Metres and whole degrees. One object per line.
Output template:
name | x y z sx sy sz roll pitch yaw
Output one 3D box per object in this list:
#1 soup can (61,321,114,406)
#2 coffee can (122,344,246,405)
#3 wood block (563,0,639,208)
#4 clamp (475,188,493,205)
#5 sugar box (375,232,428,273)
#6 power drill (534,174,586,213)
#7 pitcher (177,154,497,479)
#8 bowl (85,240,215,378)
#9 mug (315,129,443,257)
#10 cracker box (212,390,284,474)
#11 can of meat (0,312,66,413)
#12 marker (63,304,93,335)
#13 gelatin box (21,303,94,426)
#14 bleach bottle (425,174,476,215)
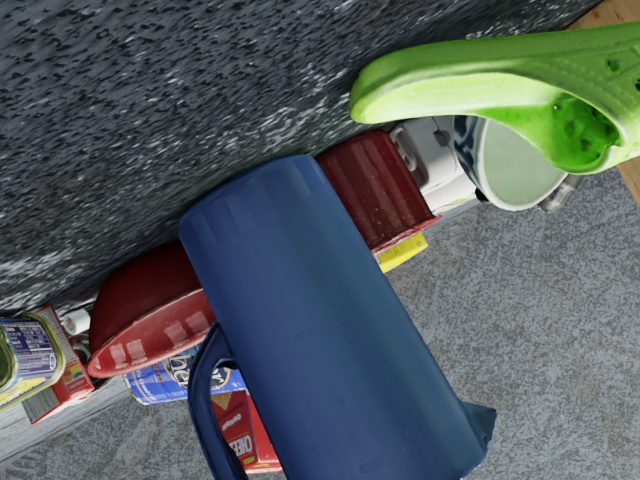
soup can | -0.224 0.112 0.968 0.068 0.068 0.102 -26 176 -25
coffee can | -0.110 0.099 1.032 0.140 0.103 0.102 -11 180 15
wood block | 0.272 -0.088 0.794 0.090 0.206 0.090 -24 174 -40
clamp | 0.208 -0.102 1.064 0.171 0.039 0.120 -21 142 -53
sugar box | 0.019 0.032 1.126 0.176 0.048 0.093 -26 174 -29
power drill | 0.238 -0.104 0.987 0.184 0.057 0.187 -63 165 14
pitcher | -0.008 0.074 0.719 0.145 0.243 0.149 -32 173 38
bowl | -0.119 0.045 0.833 0.162 0.055 0.162 -28 165 -8
mug | 0.022 -0.025 0.806 0.117 0.081 0.093 -28 175 -2
cracker box | -0.044 0.142 1.162 0.163 0.214 0.072 6 153 -41
can of meat | -0.239 0.092 0.734 0.102 0.057 0.084 -29 173 4
marker | -0.171 0.054 0.936 0.120 0.020 0.020 -23 173 -45
gelatin box | -0.213 0.096 0.818 0.030 0.073 0.089 -25 174 -35
bleach bottle | 0.134 -0.059 1.203 0.102 0.068 0.251 -18 172 -40
